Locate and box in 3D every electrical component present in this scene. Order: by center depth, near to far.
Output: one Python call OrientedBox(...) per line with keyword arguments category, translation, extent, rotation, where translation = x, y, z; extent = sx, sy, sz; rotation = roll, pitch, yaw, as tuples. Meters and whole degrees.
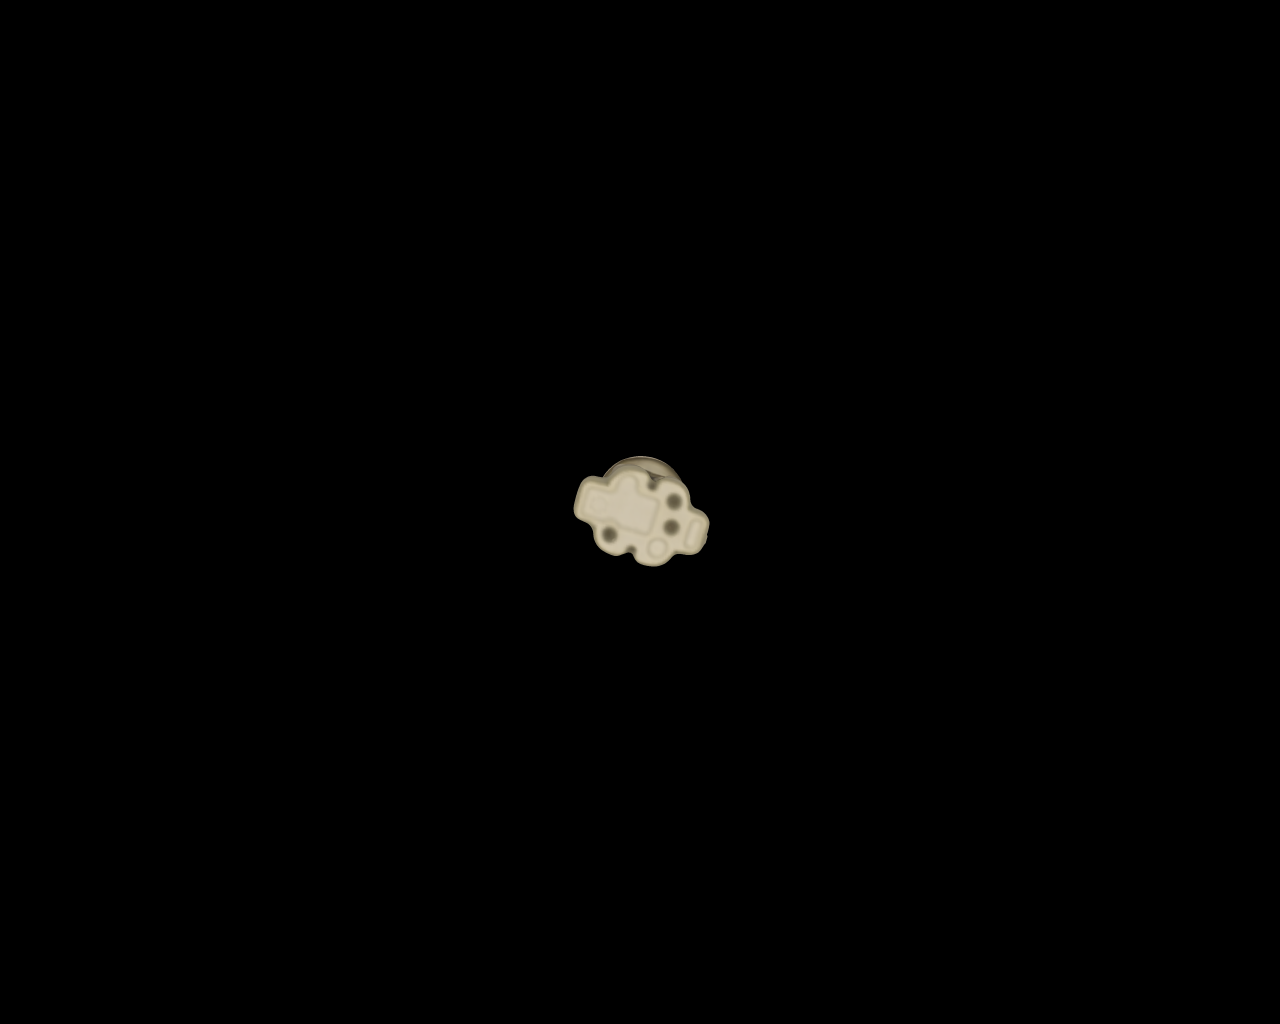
OrientedBox(category="electrical component", translation=(0.001, -0.003, 0.650), extent=(0.078, 0.058, 0.057), rotation=(18, 11, -4))
